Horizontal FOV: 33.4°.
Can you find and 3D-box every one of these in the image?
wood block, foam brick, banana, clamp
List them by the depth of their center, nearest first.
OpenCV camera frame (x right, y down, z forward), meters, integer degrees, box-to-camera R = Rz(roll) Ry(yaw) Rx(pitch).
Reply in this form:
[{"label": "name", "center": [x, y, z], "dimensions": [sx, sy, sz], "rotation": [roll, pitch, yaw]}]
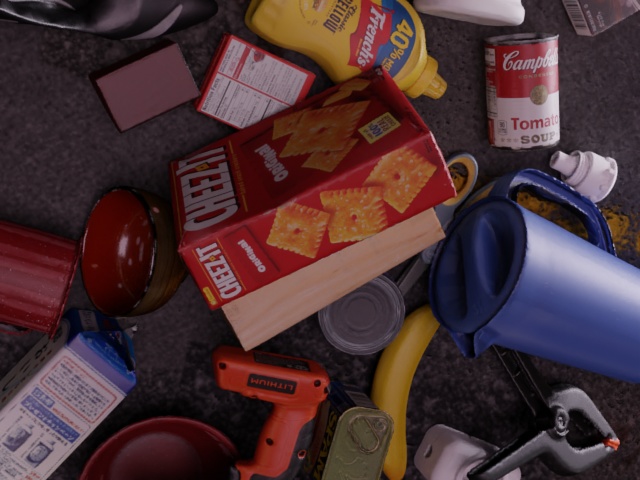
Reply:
[{"label": "foam brick", "center": [-0.149, -0.131, 0.908], "dimensions": [0.078, 0.053, 0.051], "rotation": [-26, 109, -9]}, {"label": "wood block", "center": [-0.006, 0.002, 0.963], "dimensions": [0.206, 0.091, 0.090], "rotation": [-29, 111, -9]}, {"label": "banana", "center": [0.083, 0.144, 1.053], "dimensions": [0.069, 0.037, 0.198], "rotation": [17, 98, -18]}, {"label": "clamp", "center": [0.229, 0.175, 1.087], "dimensions": [0.209, 0.036, 0.164], "rotation": [16, 71, -35]}]

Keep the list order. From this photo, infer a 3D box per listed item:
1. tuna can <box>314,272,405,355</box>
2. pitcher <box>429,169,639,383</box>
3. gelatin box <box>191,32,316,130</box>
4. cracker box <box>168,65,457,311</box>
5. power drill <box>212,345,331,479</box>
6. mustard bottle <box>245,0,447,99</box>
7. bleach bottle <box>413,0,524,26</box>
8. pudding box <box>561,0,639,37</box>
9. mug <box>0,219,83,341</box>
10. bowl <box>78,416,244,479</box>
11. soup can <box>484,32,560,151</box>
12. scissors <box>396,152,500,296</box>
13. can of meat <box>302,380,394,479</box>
[{"label": "tuna can", "center": [0.037, 0.065, 1.014], "dimensions": [0.086, 0.034, 0.086], "rotation": [-1, 101, -6]}, {"label": "pitcher", "center": [0.238, 0.047, 1.026], "dimensions": [0.242, 0.145, 0.149], "rotation": [21, 121, -29]}, {"label": "gelatin box", "center": [-0.060, -0.133, 0.947], "dimensions": [0.089, 0.030, 0.073], "rotation": [23, 97, -21]}, {"label": "cracker box", "center": [-0.015, -0.051, 0.878], "dimensions": [0.214, 0.164, 0.072], "rotation": [-24, 120, 3]}, {"label": "power drill", "center": [-0.074, 0.191, 0.944], "dimensions": [0.184, 0.057, 0.188], "rotation": [9, 100, -10]}, {"label": "mustard bottle", "center": [0.035, -0.182, 0.948], "dimensions": [0.191, 0.058, 0.096], "rotation": [30, 87, -22]}, {"label": "bleach bottle", "center": [0.148, -0.323, 0.946], "dimensions": [0.102, 0.068, 0.251], "rotation": [4, 98, -30]}, {"label": "pudding box", "center": [0.265, -0.262, 1.008], "dimensions": [0.090, 0.039, 0.113], "rotation": [-30, 110, -8]}, {"label": "mug", "center": [-0.257, 0.037, 0.905], "dimensions": [0.081, 0.093, 0.117], "rotation": [17, 132, -15]}, {"label": "bowl", "center": [-0.150, 0.230, 0.994], "dimensions": [0.162, 0.055, 0.162], "rotation": [-4, 104, -16]}, {"label": "soup can", "center": [0.190, -0.140, 1.001], "dimensions": [0.068, 0.068, 0.102], "rotation": [-9, 106, -15]}, {"label": "scissors", "center": [0.101, -0.006, 1.033], "dimensions": [0.201, 0.016, 0.096], "rotation": [-37, 110, -5]}, {"label": "can of meat", "center": [0.022, 0.194, 1.022], "dimensions": [0.057, 0.084, 0.102], "rotation": [12, 99, -19]}]
